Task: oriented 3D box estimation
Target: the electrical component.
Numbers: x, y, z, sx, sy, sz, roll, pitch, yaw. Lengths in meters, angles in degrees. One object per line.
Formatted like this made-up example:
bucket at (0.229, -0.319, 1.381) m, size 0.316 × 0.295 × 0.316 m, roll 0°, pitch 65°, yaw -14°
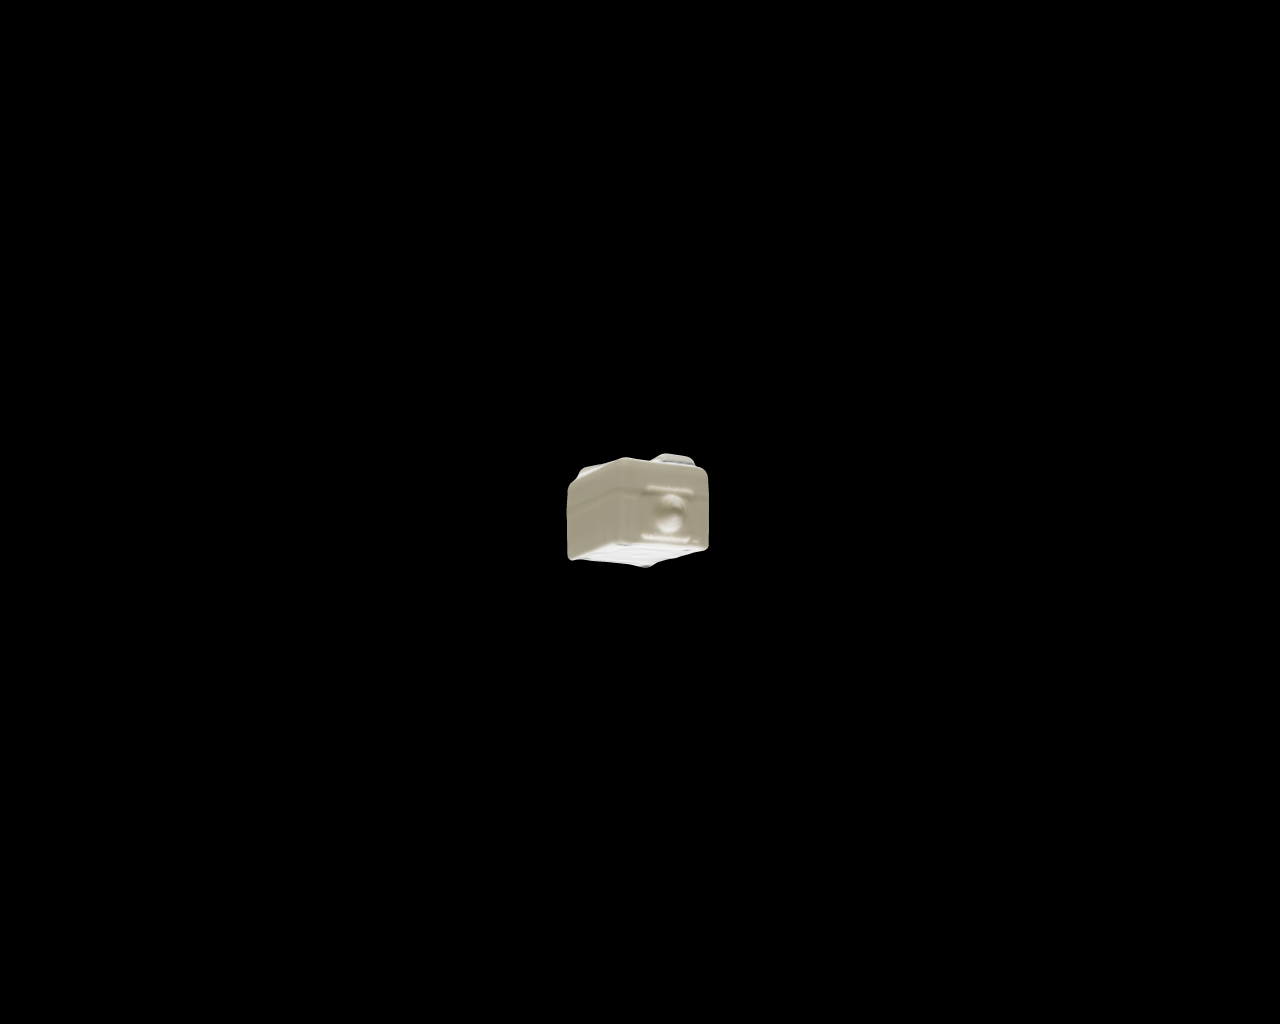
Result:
electrical component at (0.001, -0.003, 0.650) m, size 0.062 × 0.061 × 0.096 m, roll 6°, pitch -13°, yaw -27°
